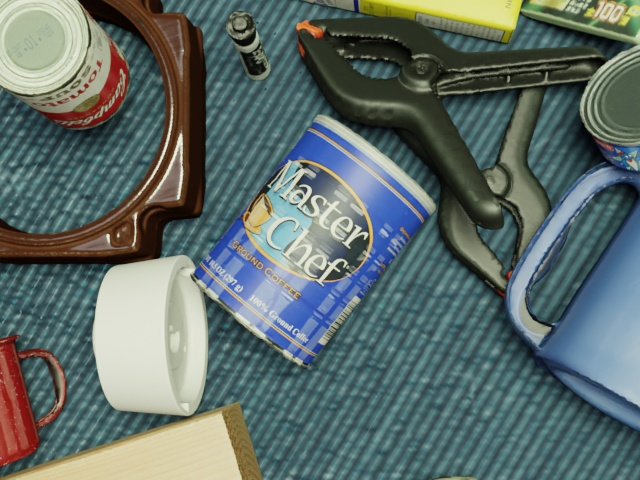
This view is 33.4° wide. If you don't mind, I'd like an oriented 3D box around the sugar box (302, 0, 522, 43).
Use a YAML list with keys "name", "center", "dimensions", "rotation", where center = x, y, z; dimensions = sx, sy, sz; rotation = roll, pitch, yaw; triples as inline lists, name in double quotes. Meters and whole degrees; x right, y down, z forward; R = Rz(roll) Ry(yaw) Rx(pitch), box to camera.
- name: "sugar box"
  center: [0.060, -0.206, 0.761]
  dimensions: [0.176, 0.048, 0.093]
  rotation: [12, 87, 3]

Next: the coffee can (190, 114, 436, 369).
- name: "coffee can"
  center: [-0.005, 0.001, 0.721]
  dimensions: [0.103, 0.103, 0.140]
  rotation: [39, 89, 5]

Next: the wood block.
- name: "wood block"
  center: [-0.144, 0.186, 0.722]
  dimensions: [0.206, 0.090, 0.091]
  rotation: [-18, 85, 2]

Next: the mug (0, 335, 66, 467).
- name: "mug"
  center: [-0.232, 0.114, 0.740]
  dimensions: [0.117, 0.093, 0.081]
  rotation: [-15, 90, -34]

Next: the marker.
- name: "marker"
  center: [-0.048, -0.130, 0.723]
  dimensions: [0.020, 0.121, 0.020]
  rotation: [0, 86, 2]

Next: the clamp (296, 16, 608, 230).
- name: "clamp"
  center: [0.069, -0.096, 0.720]
  dimensions: [0.210, 0.036, 0.164]
  rotation: [20, 58, 18]

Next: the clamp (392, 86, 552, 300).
- name: "clamp"
  center: [0.126, -0.046, 0.751]
  dimensions: [0.120, 0.039, 0.171]
  rotation: [-22, 82, 6]

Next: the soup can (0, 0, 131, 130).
- name: "soup can"
  center: [-0.160, -0.110, 0.652]
  dimensions: [0.068, 0.102, 0.068]
  rotation: [0, 85, 2]

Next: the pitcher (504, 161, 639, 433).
- name: "pitcher"
  center: [0.245, 0.008, 0.699]
  dimensions: [0.149, 0.145, 0.243]
  rotation: [35, 83, -36]

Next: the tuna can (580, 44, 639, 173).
- name: "tuna can"
  center: [0.212, -0.085, 0.679]
  dimensions: [0.086, 0.033, 0.086]
  rotation: [-21, 45, 23]
